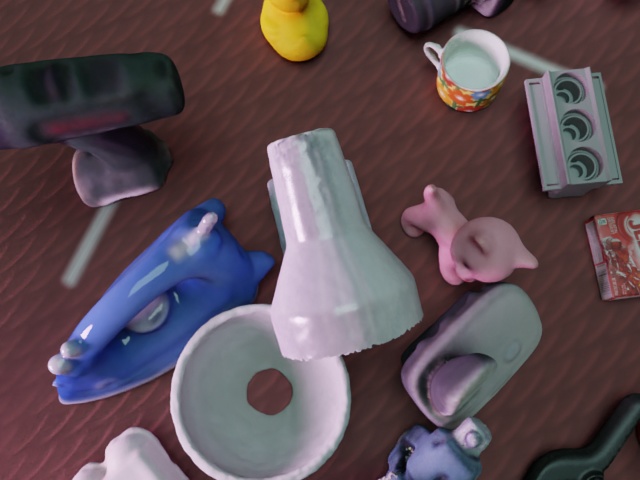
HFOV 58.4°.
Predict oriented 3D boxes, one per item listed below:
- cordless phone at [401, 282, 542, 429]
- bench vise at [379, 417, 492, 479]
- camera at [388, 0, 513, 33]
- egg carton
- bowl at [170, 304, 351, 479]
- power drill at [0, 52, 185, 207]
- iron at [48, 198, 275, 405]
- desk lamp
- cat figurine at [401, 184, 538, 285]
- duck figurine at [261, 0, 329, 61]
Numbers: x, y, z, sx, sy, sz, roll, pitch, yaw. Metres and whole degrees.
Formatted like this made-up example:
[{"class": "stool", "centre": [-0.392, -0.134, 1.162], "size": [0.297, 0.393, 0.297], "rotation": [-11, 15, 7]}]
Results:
[{"class": "cordless phone", "centre": [0.145, 0.100, 0.502], "size": [0.094, 0.185, 0.148], "rotation": [43, 83, 9]}, {"class": "bench vise", "centre": [0.059, 0.229, 0.460], "size": [0.121, 0.220, 0.207], "rotation": [22, 80, 6]}, {"class": "camera", "centre": [0.135, -0.306, 0.627], "size": [0.137, 0.101, 0.143], "rotation": [-34, 80, -5]}, {"class": "egg carton", "centre": [-0.163, 0.260, 0.537], "size": [0.107, 0.069, 0.150], "rotation": [-43, 80, -7]}, {"class": "bowl", "centre": [-0.054, 0.147, 0.554], "size": [0.167, 0.075, 0.167], "rotation": [0, 78, 2]}, {"class": "power drill", "centre": [-0.231, -0.099, 0.540], "size": [0.229, 0.208, 0.075], "rotation": [-18, 78, -2]}, {"class": "iron", "centre": [-0.170, 0.068, 0.539], "size": [0.258, 0.141, 0.118], "rotation": [-43, 80, -7]}, {"class": "desk lamp", "centre": [0.005, 0.002, 0.511], "size": [0.118, 0.213, 0.203], "rotation": [-15, 78, -1]}, {"class": "cat figurine", "centre": [0.143, -0.005, 0.557], "size": [0.067, 0.118, 0.127], "rotation": [-40, 80, -6]}, {"class": "duck figurine", "centre": [-0.030, -0.258, 0.630], "size": [0.077, 0.086, 0.104], "rotation": [-17, 78, -2]}]
